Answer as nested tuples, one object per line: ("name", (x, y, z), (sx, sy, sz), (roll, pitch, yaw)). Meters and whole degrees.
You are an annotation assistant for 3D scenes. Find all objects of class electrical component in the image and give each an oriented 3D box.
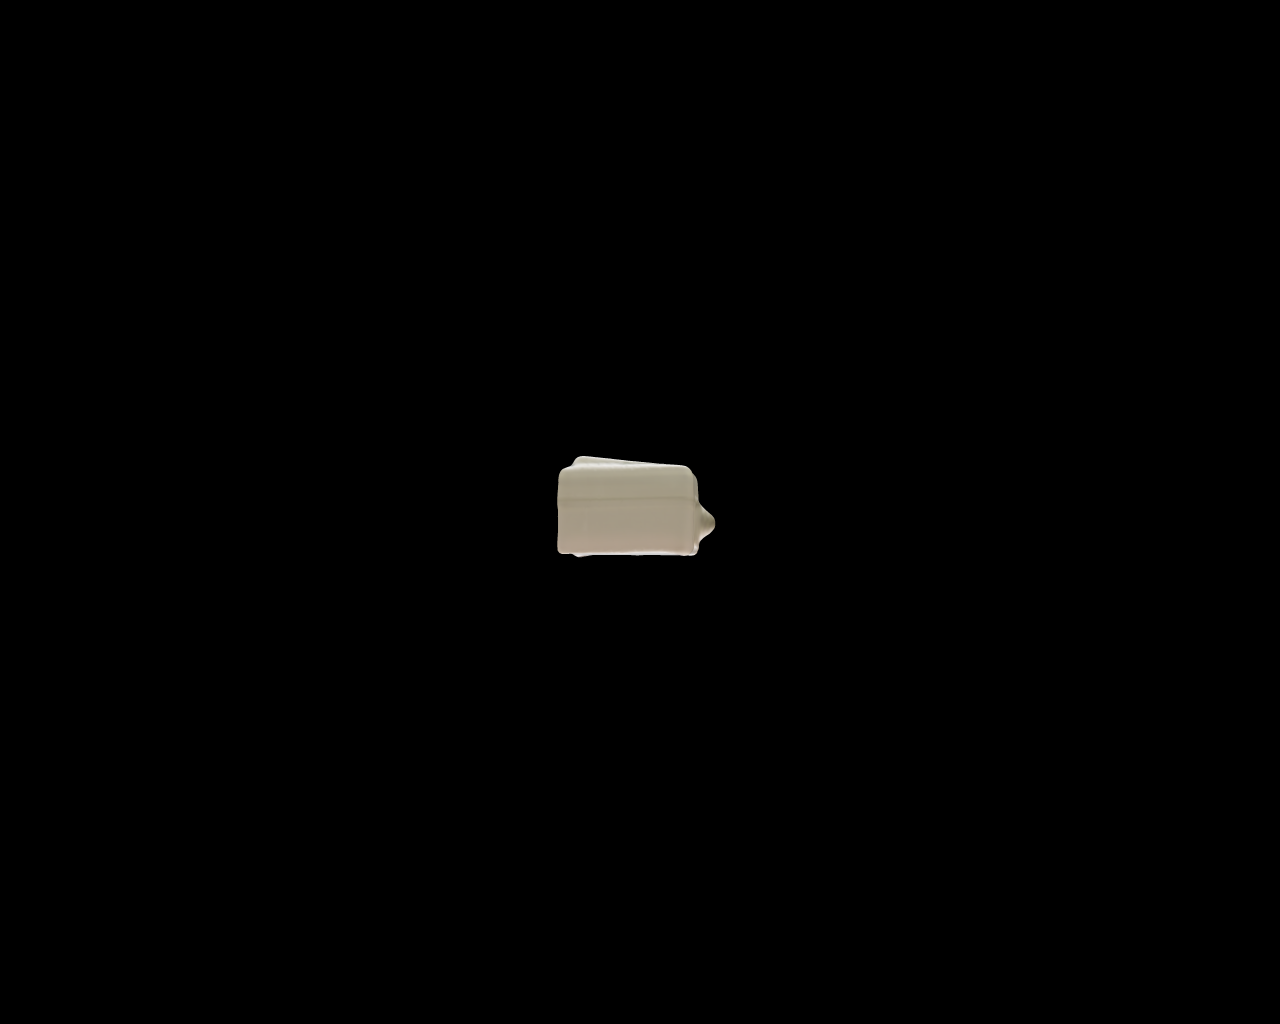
("electrical component", (0.001, -0.003, 0.650), (0.096, 0.061, 0.061), (0, -4, 7))
